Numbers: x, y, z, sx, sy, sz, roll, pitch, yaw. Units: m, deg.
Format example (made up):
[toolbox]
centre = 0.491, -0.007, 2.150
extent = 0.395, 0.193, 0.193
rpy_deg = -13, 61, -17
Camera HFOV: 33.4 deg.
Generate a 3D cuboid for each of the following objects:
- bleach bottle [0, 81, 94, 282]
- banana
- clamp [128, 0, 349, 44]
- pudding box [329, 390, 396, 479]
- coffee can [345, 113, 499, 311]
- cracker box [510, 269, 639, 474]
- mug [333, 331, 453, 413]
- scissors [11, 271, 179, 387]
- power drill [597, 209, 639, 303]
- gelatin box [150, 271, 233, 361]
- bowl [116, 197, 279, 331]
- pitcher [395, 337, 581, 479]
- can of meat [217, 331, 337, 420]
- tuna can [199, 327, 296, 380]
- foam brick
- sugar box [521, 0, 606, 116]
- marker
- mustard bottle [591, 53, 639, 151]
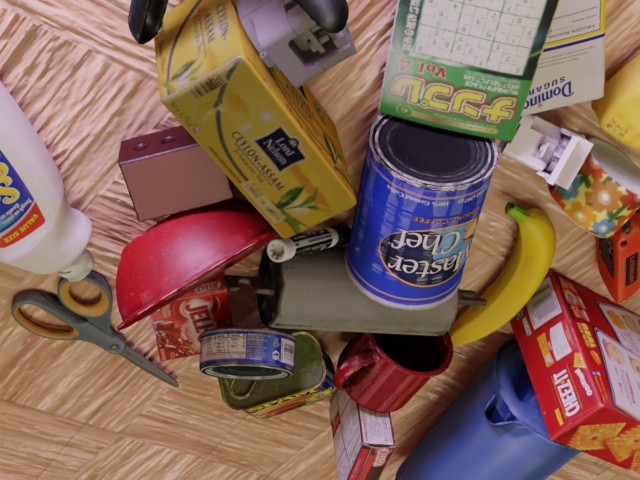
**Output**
[bleach bottle]
centre = -0.238, -0.050, 0.796
extent = 0.102, 0.068, 0.250
rpy_deg = -22, 139, 10
[banana]
centre = 0.178, 0.033, 1.009
extent = 0.069, 0.037, 0.198
rpy_deg = 7, 134, -8
[clamp]
centre = -0.083, -0.212, 0.645
extent = 0.165, 0.036, 0.210
rpy_deg = -4, 119, 34
[pudding box]
centre = 0.042, 0.188, 1.079
extent = 0.039, 0.113, 0.090
rpy_deg = 6, 134, -15
[coffee can]
centre = 0.080, -0.026, 0.870
extent = 0.102, 0.103, 0.140
rpy_deg = -3, 136, -12
[cracker box]
centre = 0.293, 0.142, 1.057
extent = 0.213, 0.164, 0.072
rpy_deg = 26, 127, -34
[mug]
centre = 0.060, 0.116, 1.019
extent = 0.117, 0.093, 0.082
rpy_deg = -18, 153, -41
[scissors]
centre = -0.184, 0.082, 0.982
extent = 0.201, 0.016, 0.096
rpy_deg = 27, 124, -35
[power drill]
centre = 0.356, -0.004, 0.999
extent = 0.187, 0.057, 0.184
rpy_deg = -18, 134, 1
[gelatin box]
centre = -0.117, 0.070, 0.975
extent = 0.073, 0.030, 0.089
rpy_deg = -9, 138, -6
[bowl]
centre = -0.106, 0.009, 0.860
extent = 0.162, 0.055, 0.162
rpy_deg = -32, 179, -1
[pitcher]
centre = 0.191, 0.223, 1.154
extent = 0.149, 0.145, 0.243
rpy_deg = 27, 131, -10
[can of meat]
centre = -0.038, 0.133, 1.026
extent = 0.102, 0.057, 0.084
rpy_deg = -19, 160, 6
[tuna can]
centre = -0.065, 0.102, 0.949
extent = 0.086, 0.034, 0.086
rpy_deg = 2, 164, 0
[foam brick]
centre = -0.109, -0.054, 0.818
extent = 0.078, 0.053, 0.051
rpy_deg = -15, 115, -1
[sugar box]
centre = 0.160, -0.171, 0.780
extent = 0.093, 0.048, 0.176
rpy_deg = -12, 141, 2
[marker]
centre = -0.006, 0.001, 0.895
extent = 0.020, 0.020, 0.120
rpy_deg = -41, 167, 27
[mustard bottle]
centre = 0.305, -0.151, 0.827
extent = 0.096, 0.058, 0.192
rpy_deg = 17, 130, -23
